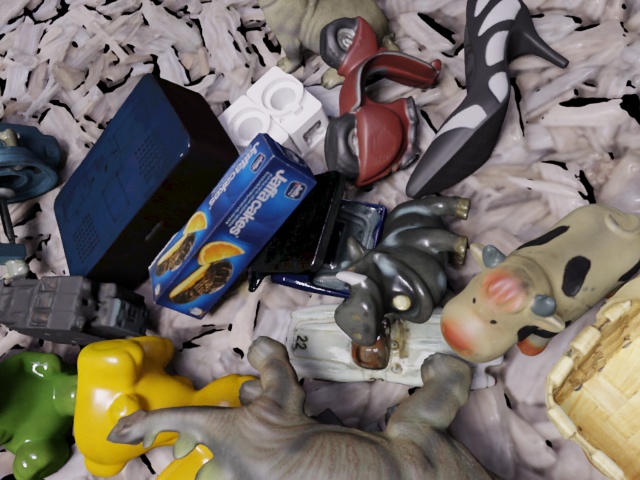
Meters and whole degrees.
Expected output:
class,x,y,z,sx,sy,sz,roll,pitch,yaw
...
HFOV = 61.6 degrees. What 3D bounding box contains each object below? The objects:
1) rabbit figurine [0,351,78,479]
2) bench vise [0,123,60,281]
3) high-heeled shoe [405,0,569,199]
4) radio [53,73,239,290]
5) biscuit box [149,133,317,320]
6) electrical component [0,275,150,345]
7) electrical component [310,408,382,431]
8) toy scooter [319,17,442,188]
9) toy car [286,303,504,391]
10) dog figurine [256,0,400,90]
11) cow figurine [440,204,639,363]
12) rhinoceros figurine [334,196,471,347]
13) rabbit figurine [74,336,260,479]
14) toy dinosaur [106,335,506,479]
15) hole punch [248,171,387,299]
class,x,y,z,sx,sy,sz,roll,pitch,yaw
rabbit figurine,-0.326,0.147,0.540,0.159,0.170,0.121,37,83,25
bench vise,-0.410,-0.065,0.642,0.129,0.223,0.240,-26,77,23
high-heeled shoe,0.143,-0.162,0.567,0.249,0.086,0.145,-41,63,-9
radio,-0.201,-0.060,0.595,0.229,0.073,0.131,-43,59,22
biscuit box,-0.093,-0.012,0.549,0.202,0.062,0.059,-49,38,16
electrical component,-0.256,0.079,0.576,0.134,0.114,0.058,-1,71,18
electrical component,0.009,0.188,0.493,0.094,0.021,0.063,-32,50,-20
toy scooter,0.071,-0.148,0.580,0.135,0.075,0.183,-2,87,-15
toy car,0.065,0.099,0.502,0.202,0.056,0.073,-1,69,17
dog figurine,-0.004,-0.272,0.594,0.173,0.190,0.121,4,71,17
cow figurine,0.179,0.034,0.426,0.195,0.127,0.086,-28,58,-18
rhinoceros figurine,0.073,0.019,0.473,0.112,0.073,0.190,11,34,20
rabbit figurine,-0.135,0.170,0.508,0.173,0.121,0.162,2,72,-2
toy dinosaur,0.062,0.185,0.388,0.472,0.104,0.199,6,37,6
hole punch,-0.001,-0.002,0.556,0.116,0.092,0.142,0,70,48
